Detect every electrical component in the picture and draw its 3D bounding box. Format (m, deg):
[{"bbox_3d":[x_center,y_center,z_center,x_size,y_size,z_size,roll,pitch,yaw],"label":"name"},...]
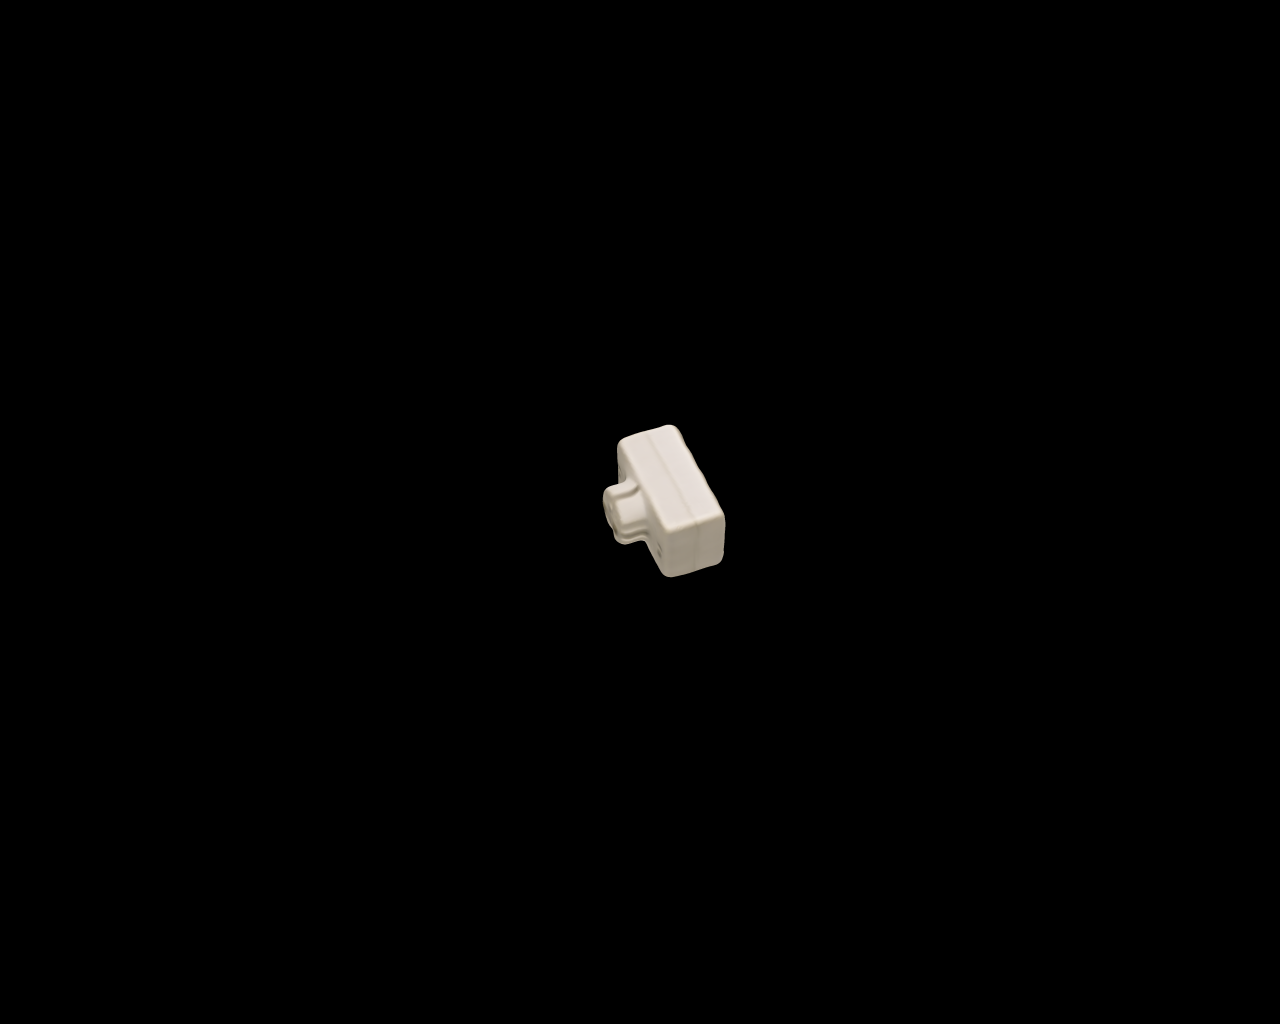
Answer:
[{"bbox_3d":[0.001,-0.003,0.650,0.076,0.083,0.047,-16,-39,-13],"label":"electrical component"}]
